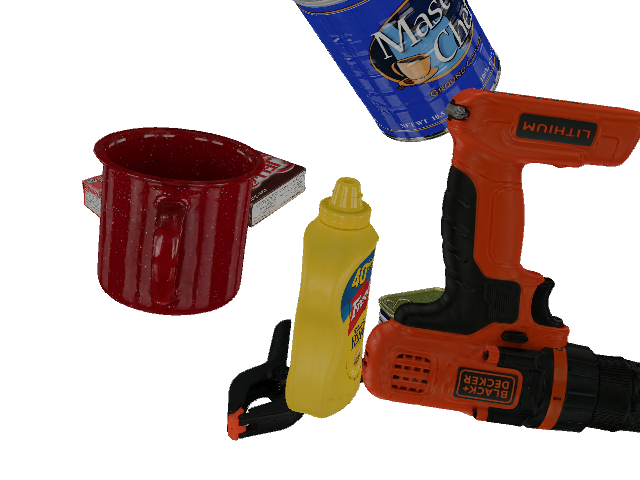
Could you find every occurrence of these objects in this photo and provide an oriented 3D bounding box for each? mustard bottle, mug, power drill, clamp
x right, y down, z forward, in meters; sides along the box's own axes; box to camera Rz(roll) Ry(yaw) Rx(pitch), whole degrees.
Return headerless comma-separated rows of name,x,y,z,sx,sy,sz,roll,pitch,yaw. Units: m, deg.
mustard bottle,0.012,0.041,0.864,0.058,0.192,0.096,14,25,17
mug,-0.080,-0.006,0.585,0.093,0.081,0.117,5,22,-8
power drill,0.126,0.015,0.598,0.184,0.188,0.057,8,9,-5
clamp,-0.041,0.136,1.065,0.120,0.039,0.171,24,35,38

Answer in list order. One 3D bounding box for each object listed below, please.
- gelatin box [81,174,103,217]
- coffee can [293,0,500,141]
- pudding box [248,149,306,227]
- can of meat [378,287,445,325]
gelatin box,-0.162,-0.036,0.969,0.073,0.030,0.089,-23,44,-36
coffee can,0.052,-0.153,0.746,0.103,0.102,0.140,0,-37,37
pudding box,-0.085,-0.066,1.298,0.090,0.039,0.113,21,40,29
can of meat,0.118,0.112,1.310,0.102,0.084,0.057,-7,29,-24
